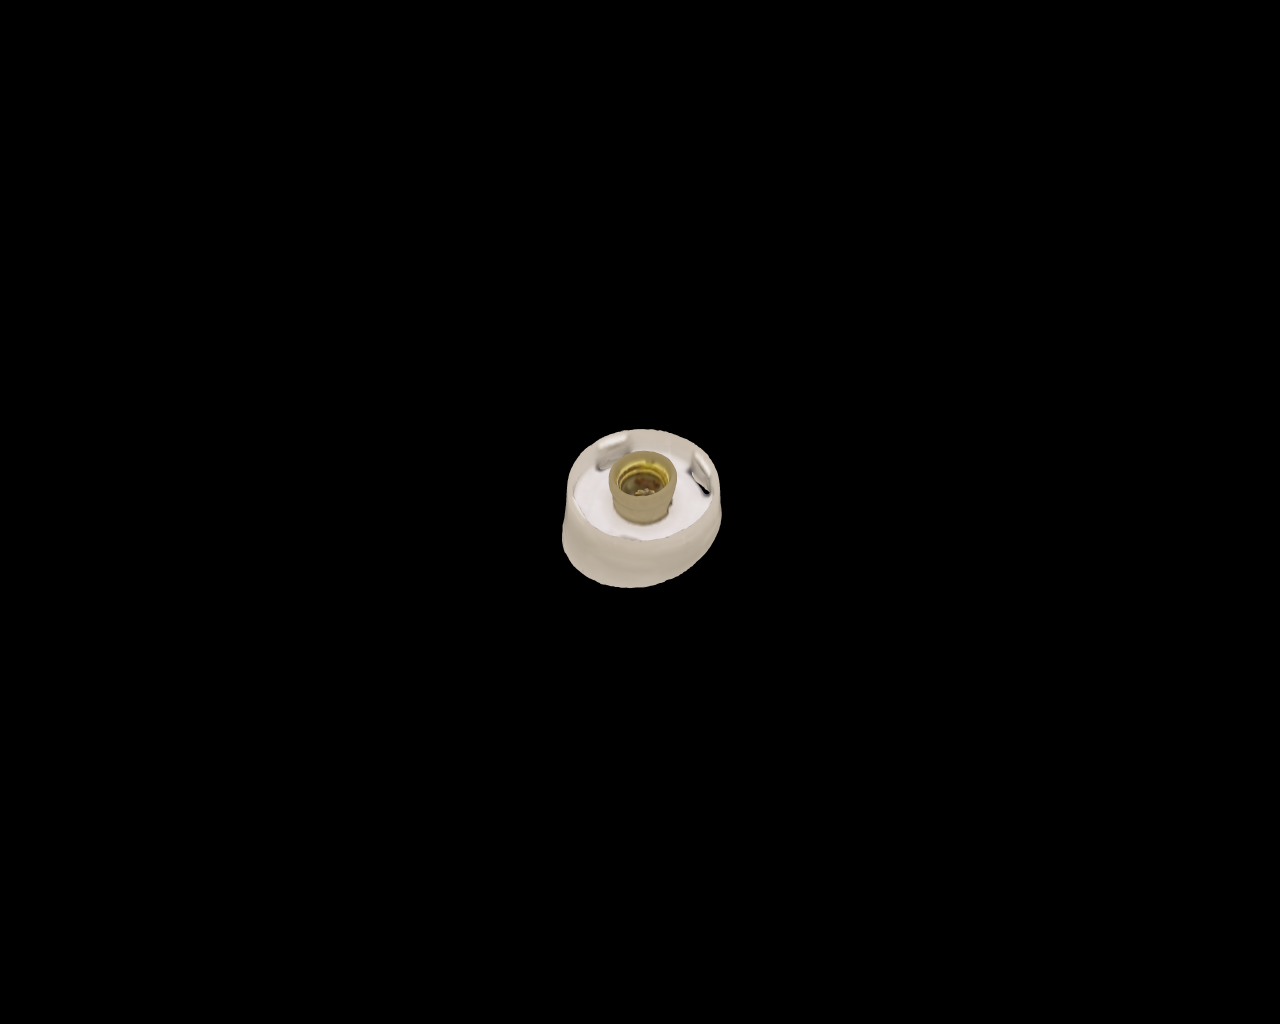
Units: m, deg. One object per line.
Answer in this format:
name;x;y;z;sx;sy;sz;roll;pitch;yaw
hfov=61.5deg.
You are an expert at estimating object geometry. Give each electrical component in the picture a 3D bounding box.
electrical component;0.001;-0.003;0.650;0.099;0.099;0.064;0;-40;0
